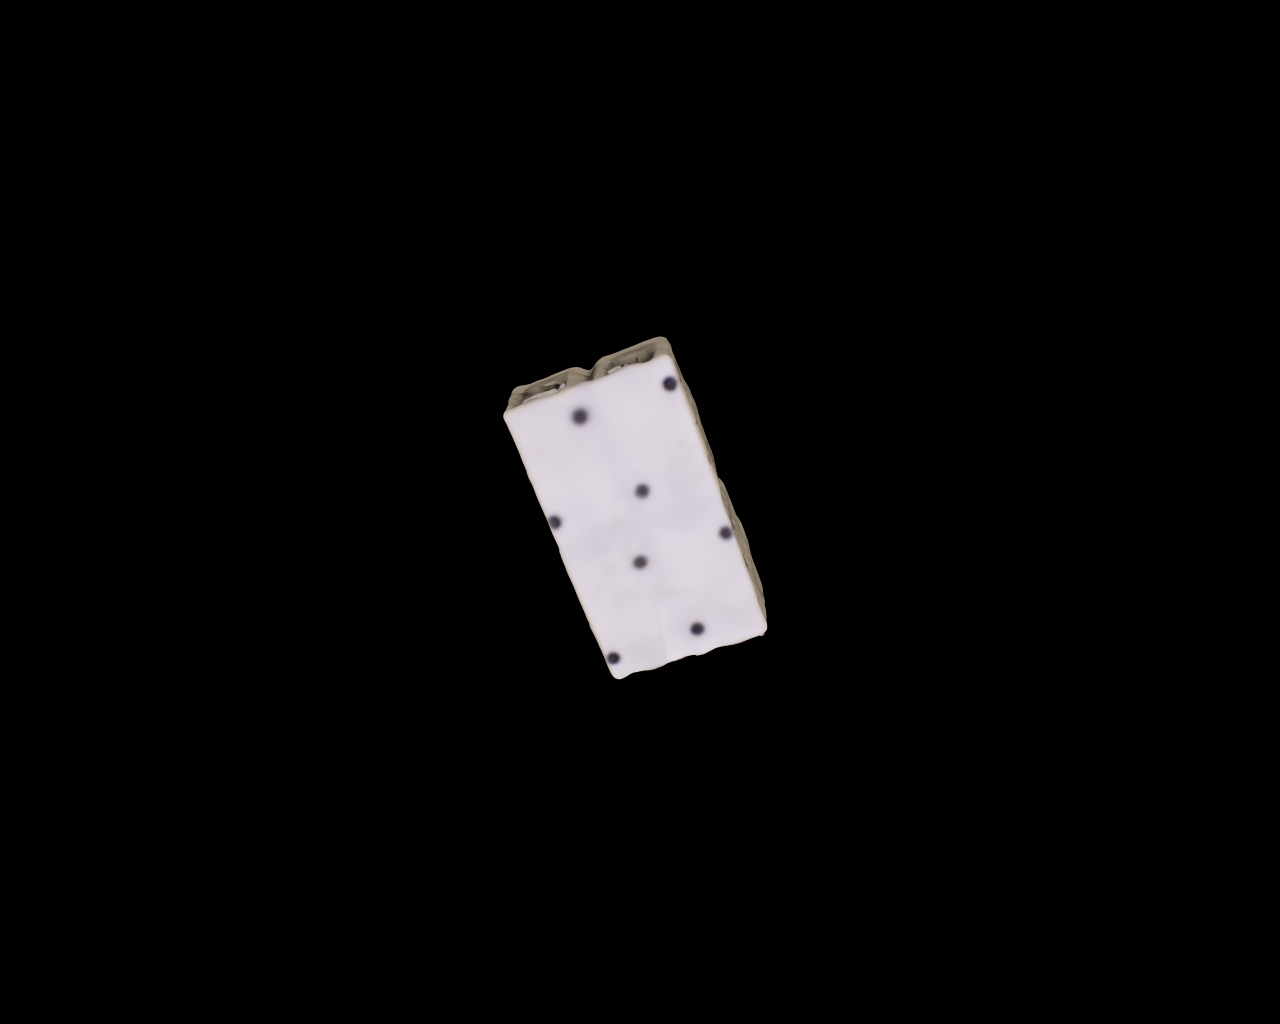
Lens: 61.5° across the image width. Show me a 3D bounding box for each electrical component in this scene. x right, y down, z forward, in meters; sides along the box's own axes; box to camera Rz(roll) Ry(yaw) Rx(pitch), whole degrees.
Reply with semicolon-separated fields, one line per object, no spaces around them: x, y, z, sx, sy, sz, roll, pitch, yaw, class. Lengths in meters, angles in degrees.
0.001;-0.003;0.650;0.105;0.186;0.060;-19;20;7;electrical component
